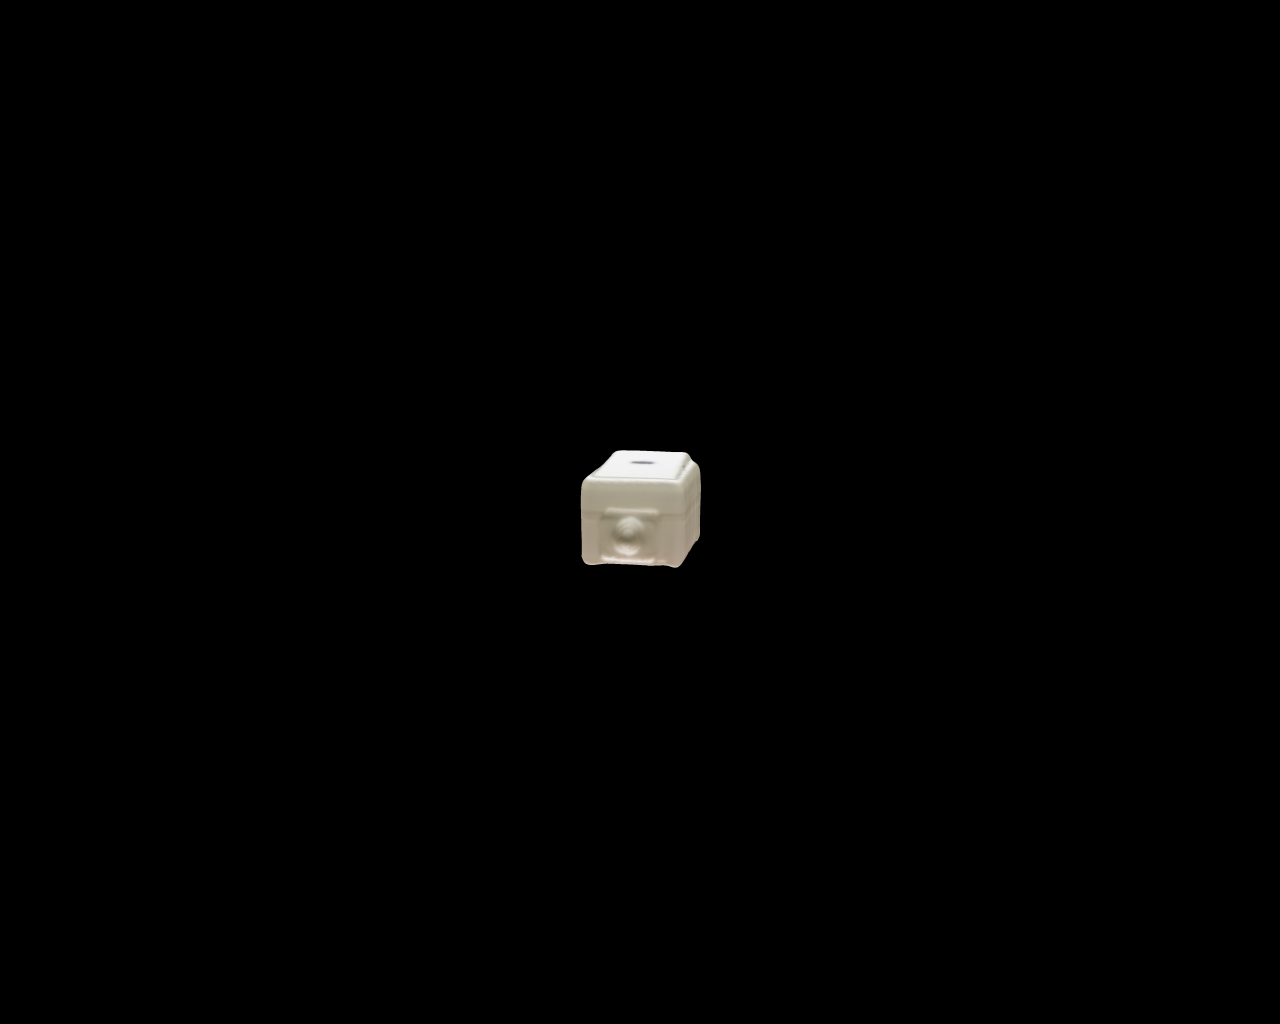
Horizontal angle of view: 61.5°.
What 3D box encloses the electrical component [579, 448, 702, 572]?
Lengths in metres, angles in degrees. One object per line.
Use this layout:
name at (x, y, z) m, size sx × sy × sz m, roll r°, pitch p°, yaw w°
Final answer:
electrical component at (0.001, -0.003, 0.650) m, size 0.062 × 0.061 × 0.096 m, roll 2°, pitch 12°, yaw 11°
